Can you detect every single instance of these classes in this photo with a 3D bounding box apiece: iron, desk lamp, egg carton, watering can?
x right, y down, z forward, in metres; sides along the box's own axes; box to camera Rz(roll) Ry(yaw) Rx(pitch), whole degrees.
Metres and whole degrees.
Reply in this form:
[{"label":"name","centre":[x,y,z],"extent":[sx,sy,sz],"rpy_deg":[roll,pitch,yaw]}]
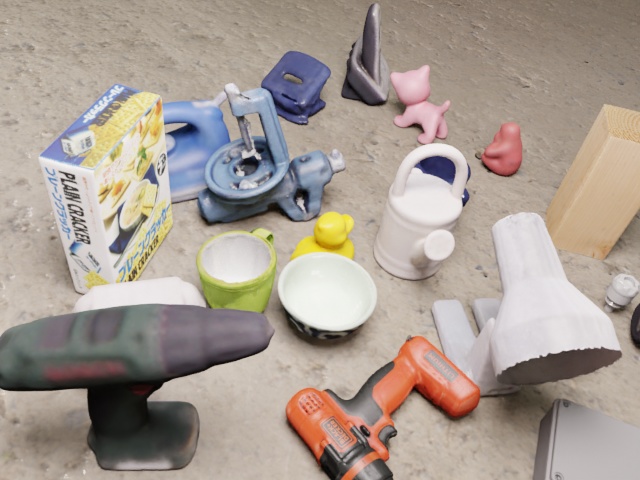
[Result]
[{"label":"iron","centre":[-0.242,-0.136,0.831],"extent":[0.259,0.141,0.118],"rpy_deg":[-17,51,-25]},{"label":"desk lamp","centre":[0.213,0.089,0.634],"extent":[0.118,0.213,0.203],"rpy_deg":[-1,45,-10]},{"label":"egg carton","centre":[-0.203,0.099,0.653],"extent":[0.150,0.069,0.107],"rpy_deg":[-7,47,-17]},{"label":"watering can","centre":[0.141,-0.040,0.764],"extent":[0.101,0.194,0.172],"rpy_deg":[-14,49,-22]}]

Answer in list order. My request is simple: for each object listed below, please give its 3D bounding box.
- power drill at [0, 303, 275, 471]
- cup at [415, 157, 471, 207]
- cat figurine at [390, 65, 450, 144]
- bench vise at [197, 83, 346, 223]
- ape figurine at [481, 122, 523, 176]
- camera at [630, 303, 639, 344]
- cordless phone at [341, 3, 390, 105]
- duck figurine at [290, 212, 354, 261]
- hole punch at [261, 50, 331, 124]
[{"label":"power drill","centre":[-0.162,0.133,0.527],"extent":[0.230,0.208,0.075],"rpy_deg":[2,45,-8]},{"label":"cup","centre":[0.181,-0.072,0.874],"extent":[0.092,0.095,0.117],"rpy_deg":[-14,49,-22]},{"label":"cat figurine","centre":[0.183,-0.256,1.042],"extent":[0.067,0.118,0.127],"rpy_deg":[-30,57,-33]},{"label":"bench vise","centre":[-0.069,-0.126,0.795],"extent":[0.208,0.220,0.121],"rpy_deg":[-22,53,-28]},{"label":"ape figurine","centre":[0.321,-0.164,0.992],"extent":[0.078,0.092,0.076],"rpy_deg":[-11,48,-19]},{"label":"camera","centre":[0.489,0.104,0.748],"extent":[0.136,0.101,0.143],"rpy_deg":[14,45,4]},{"label":"cordless phone","centre":[0.102,-0.369,1.093],"extent":[0.094,0.185,0.147],"rpy_deg":[9,44,0]},{"label":"duck figurine","centre":[0.007,0.003,0.775],"extent":[0.105,0.086,0.077],"rpy_deg":[-32,58,-34]},{"label":"hole punch","centre":[-0.044,-0.280,1.046],"extent":[0.108,0.091,0.101],"rpy_deg":[30,48,19]}]
